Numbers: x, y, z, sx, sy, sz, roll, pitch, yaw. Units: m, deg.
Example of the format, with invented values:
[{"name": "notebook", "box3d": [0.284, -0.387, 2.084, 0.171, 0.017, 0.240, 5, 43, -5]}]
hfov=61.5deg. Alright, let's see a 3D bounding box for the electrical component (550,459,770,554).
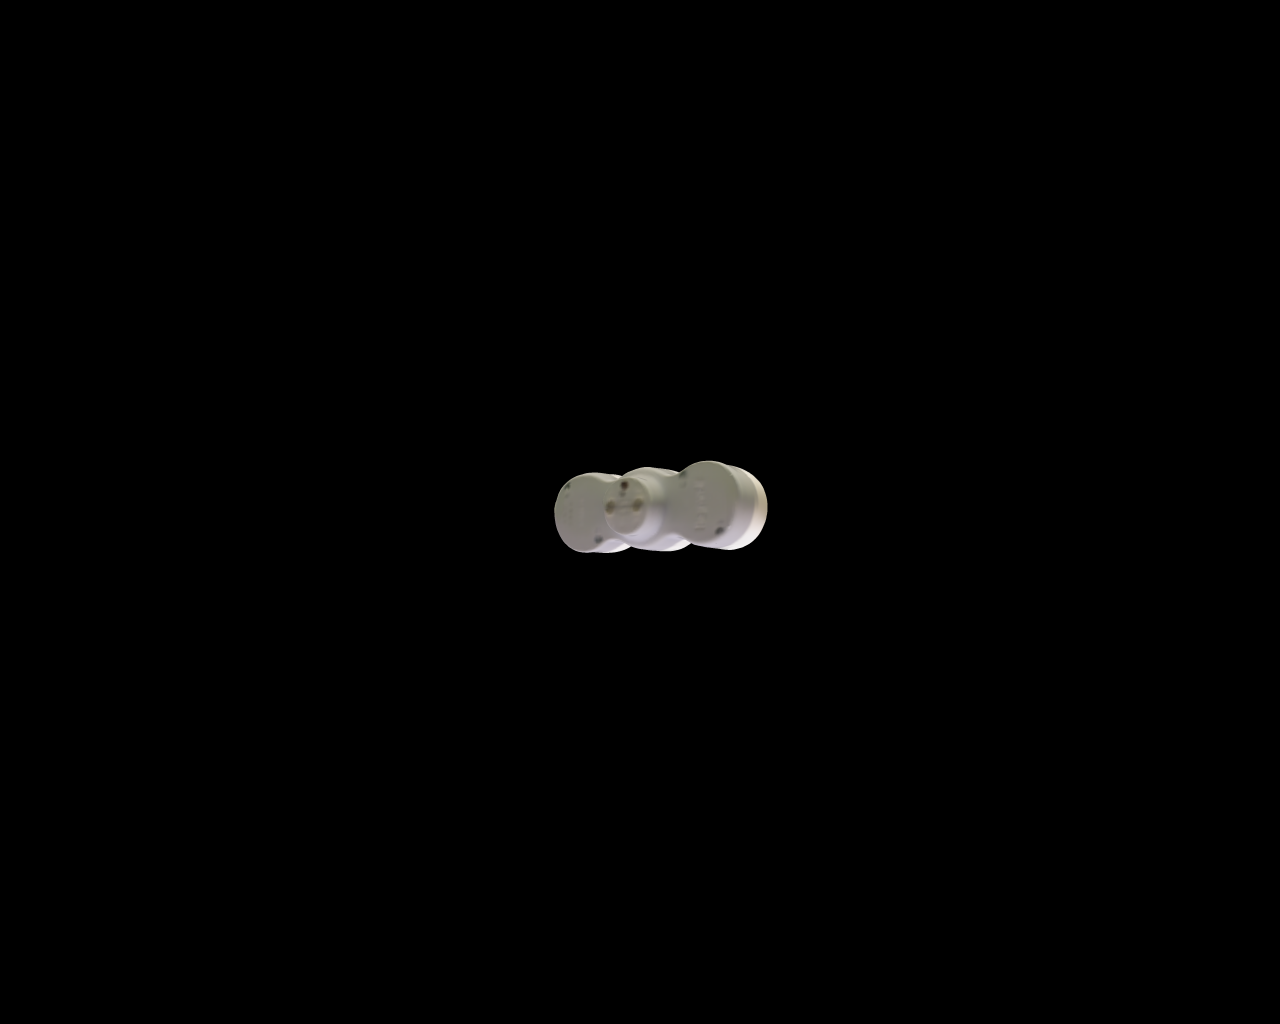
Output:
[{"name": "electrical component", "box3d": [0.001, -0.003, 0.650, 0.138, 0.052, 0.074, -3, -6, 33]}]
